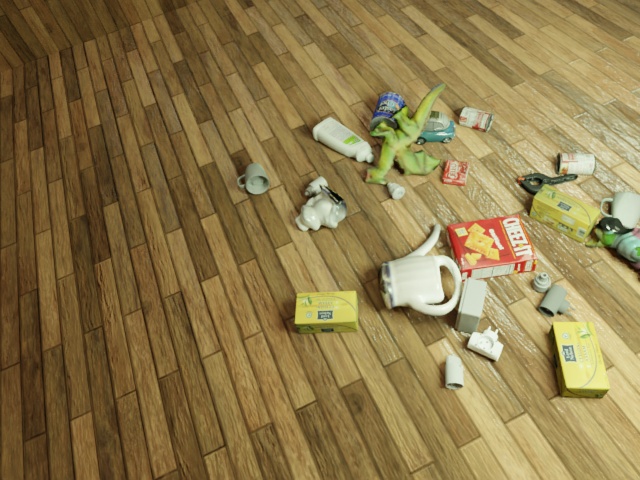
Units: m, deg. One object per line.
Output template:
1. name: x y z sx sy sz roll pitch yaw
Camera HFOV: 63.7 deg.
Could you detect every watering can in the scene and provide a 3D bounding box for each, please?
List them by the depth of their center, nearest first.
1. watering can: 0.274 0.083 1.457 0.224 0.101 0.356 -8 39 7

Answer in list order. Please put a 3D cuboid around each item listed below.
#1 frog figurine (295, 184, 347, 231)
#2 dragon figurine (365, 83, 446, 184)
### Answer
1. frog figurine: 0.005 -0.083 1.651 0.139 0.122 0.158 44 107 26
2. dragon figurine: 0.312 -0.330 1.736 0.410 0.122 0.242 -33 93 -1
